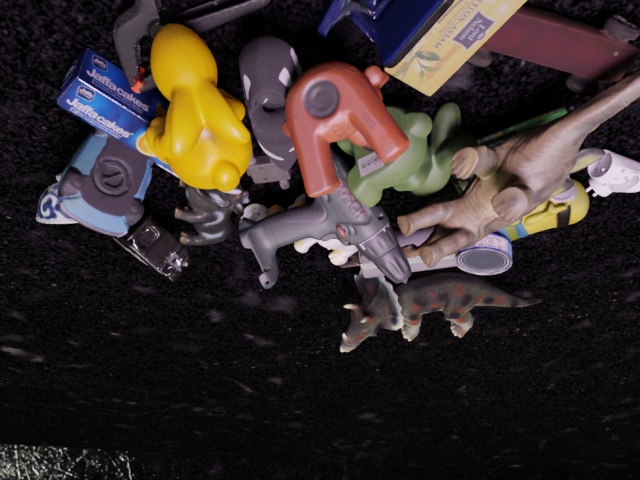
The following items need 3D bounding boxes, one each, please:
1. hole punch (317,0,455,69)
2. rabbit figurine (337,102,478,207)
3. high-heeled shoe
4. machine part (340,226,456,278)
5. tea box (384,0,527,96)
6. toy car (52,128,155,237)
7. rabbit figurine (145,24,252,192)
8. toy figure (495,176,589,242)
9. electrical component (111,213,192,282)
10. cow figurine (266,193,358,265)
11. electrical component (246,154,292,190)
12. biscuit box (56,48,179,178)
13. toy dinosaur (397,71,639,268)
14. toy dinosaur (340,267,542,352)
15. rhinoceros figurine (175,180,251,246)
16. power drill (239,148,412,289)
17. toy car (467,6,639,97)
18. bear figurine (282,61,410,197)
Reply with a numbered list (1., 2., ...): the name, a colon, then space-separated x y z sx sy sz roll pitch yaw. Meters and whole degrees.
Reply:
1. hole punch: 0.056 -0.247 0.511 0.092 0.116 0.142 13 144 -26
2. rabbit figurine: 0.127 -0.119 0.728 0.159 0.121 0.170 -34 149 28
3. high-heeled shoe: -0.048 -0.138 0.641 0.086 0.145 0.248 -8 141 1
4. machine part: 0.153 0.018 0.933 0.243 0.079 0.079 -10 144 12
5. tea box: 0.137 -0.242 0.537 0.068 0.098 0.169 19 142 -25
6. toy car: -0.295 -0.085 0.730 0.103 0.161 0.109 -9 151 45
7. rabbit figurine: -0.142 -0.142 0.591 0.122 0.162 0.173 -14 131 -9
8. toy figure: 0.321 -0.044 0.841 0.180 0.082 0.089 -25 149 25
9. electrical component: -0.285 -0.001 0.873 0.134 0.058 0.114 21 154 44
10. cow figurine: 0.000 -0.026 0.876 0.167 0.068 0.098 22 134 -33
11. electrical component: -0.078 -0.106 0.800 0.063 0.021 0.093 -7 146 11
12. biscuit box: -0.228 -0.154 0.694 0.059 0.063 0.202 -30 136 33
13. toy dinosaur: 0.253 -0.083 0.685 0.198 0.105 0.471 -20 166 -38
14. toy dinosaur: 0.224 0.106 1.022 0.405 0.131 0.192 -14 152 5
15. rhinoceros figurine: -0.165 -0.055 0.829 0.112 0.073 0.190 9 145 -11
16. power drill: -0.002 -0.002 0.787 0.207 0.086 0.232 -24 100 19
17. toy car: 0.255 -0.224 0.601 0.202 0.053 0.089 11 134 -9
18. bear figurine: 0.033 -0.131 0.603 0.120 0.132 0.196 -26 180 17
